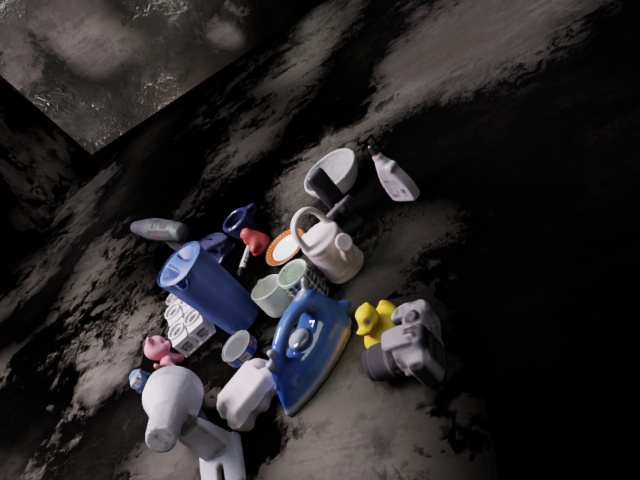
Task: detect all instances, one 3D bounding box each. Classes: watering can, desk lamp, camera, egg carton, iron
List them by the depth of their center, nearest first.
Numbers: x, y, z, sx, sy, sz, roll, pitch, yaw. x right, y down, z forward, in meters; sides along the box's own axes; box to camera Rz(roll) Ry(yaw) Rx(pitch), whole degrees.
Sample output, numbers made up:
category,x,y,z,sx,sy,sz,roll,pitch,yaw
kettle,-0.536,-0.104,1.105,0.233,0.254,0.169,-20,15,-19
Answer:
category,x,y,z,sx,sy,sz,roll,pitch,yaw
camera,0.141,0.187,1.019,0.136,0.101,0.143,-24,37,27
desk lamp,-0.255,0.374,1.124,0.118,0.214,0.202,-39,33,7
iron,-0.043,0.208,1.155,0.118,0.142,0.258,-2,50,46
egg carton,-0.146,0.322,1.201,0.150,0.070,0.107,-51,33,-13
watering can,0.013,0.003,1.283,0.172,0.195,0.101,-13,43,38

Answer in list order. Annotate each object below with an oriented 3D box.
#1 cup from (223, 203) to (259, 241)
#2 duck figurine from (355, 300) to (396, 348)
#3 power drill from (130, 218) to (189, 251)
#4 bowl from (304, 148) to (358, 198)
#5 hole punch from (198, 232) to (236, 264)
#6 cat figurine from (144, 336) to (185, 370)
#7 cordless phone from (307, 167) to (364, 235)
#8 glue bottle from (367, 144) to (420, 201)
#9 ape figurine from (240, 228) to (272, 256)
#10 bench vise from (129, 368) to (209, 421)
category,x,y,z,sx,sy,sz,roll,pitch,yaw
cup,-0.212,-0.043,1.671,0.118,0.095,0.091,-46,32,-4
duck figurine,0.105,0.155,1.109,0.077,0.086,0.105,-4,49,45
power drill,-0.456,0.009,1.768,0.228,0.209,0.076,-6,47,43
bowl,0.043,-0.167,1.558,0.167,0.075,0.167,-28,35,22
hole punch,-0.327,0.016,1.731,0.108,0.091,0.101,9,59,51
cat figurine,-0.408,0.298,1.467,0.067,0.118,0.127,-39,33,6
cordless phone,0.005,-0.078,1.393,0.148,0.186,0.093,-47,33,-7
glue bottle,0.161,-0.158,1.329,0.077,0.174,0.037,5,56,49
ape figurine,-0.186,0.000,1.596,0.076,0.092,0.078,-21,38,30
bench vise,-0.349,0.342,1.256,0.206,0.220,0.121,5,55,49
